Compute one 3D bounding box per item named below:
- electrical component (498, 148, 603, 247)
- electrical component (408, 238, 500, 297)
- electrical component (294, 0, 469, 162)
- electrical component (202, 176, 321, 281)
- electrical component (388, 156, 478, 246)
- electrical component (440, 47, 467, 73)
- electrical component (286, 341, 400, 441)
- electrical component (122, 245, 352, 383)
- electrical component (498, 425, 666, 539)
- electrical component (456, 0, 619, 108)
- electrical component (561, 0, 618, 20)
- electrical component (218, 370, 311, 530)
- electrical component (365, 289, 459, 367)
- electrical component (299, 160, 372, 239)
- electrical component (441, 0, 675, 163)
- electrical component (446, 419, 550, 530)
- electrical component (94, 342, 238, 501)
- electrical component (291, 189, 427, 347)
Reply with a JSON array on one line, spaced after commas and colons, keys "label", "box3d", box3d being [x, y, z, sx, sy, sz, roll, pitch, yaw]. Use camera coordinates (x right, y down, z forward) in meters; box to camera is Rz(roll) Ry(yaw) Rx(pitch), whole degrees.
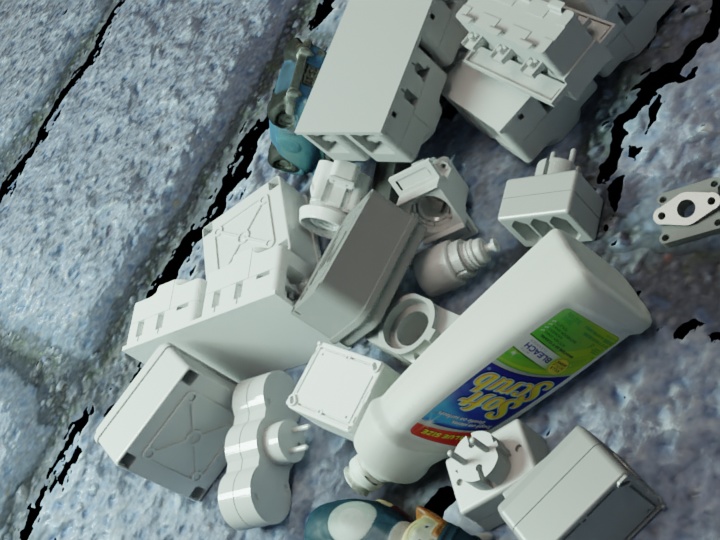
[{"label": "electrical component", "box3d": [0.157, -0.065, 0.867, 0.066, 0.047, 0.076, -5, 58, 41]}, {"label": "electrical component", "box3d": [0.081, -0.007, 0.901, 0.078, 0.040, 0.040, -24, 47, 28]}, {"label": "electrical component", "box3d": [0.029, -0.190, 0.967, 0.105, 0.060, 0.186, 7, 70, 44]}, {"label": "electrical component", "box3d": [-0.098, -0.019, 1.064, 0.109, 0.056, 0.108, -33, 44, 21]}, {"label": "electrical component", "box3d": [0.066, -0.063, 0.935, 0.042, 0.081, 0.063, -23, 25, 29]}, {"label": "electrical component", "box3d": [0.089, -0.200, 1.035, 0.040, 0.040, 0.078, -53, 40, -1]}, {"label": "electrical component", "box3d": [-0.009, 0.104, 0.886, 0.096, 0.061, 0.061, 14, 71, 47]}, {"label": "electrical component", "box3d": [-0.111, 0.047, 0.989, 0.186, 0.105, 0.060, -20, 49, 32]}, {"label": "electrical component", "box3d": [0.139, 0.158, 0.708, 0.096, 0.062, 0.061, -47, 40, 6]}, {"label": "electrical component", "box3d": [0.137, -0.189, 0.870, 0.078, 0.063, 0.121, -51, 40, 1]}, {"label": "electrical component", "box3d": [0.180, -0.250, 0.876, 0.061, 0.061, 0.096, -50, 40, 1]}, {"label": "electrical component", "box3d": [-0.072, 0.149, 0.918, 0.074, 0.052, 0.138, -19, 50, 32]}, {"label": "electrical component", "box3d": [0.053, 0.055, 0.869, 0.089, 0.056, 0.050, 23, 78, 49]}, {"label": "electrical component", "box3d": [-0.024, -0.064, 1.022, 0.078, 0.058, 0.057, 118, 171, -73]}, {"label": "electrical component", "box3d": [0.171, -0.194, 0.940, 0.186, 0.060, 0.105, -48, 40, 4]}, {"label": "electrical component", "box3d": [0.091, 0.138, 0.756, 0.066, 0.077, 0.047, -34, 43, 20]}, {"label": "electrical component", "box3d": [-0.161, 0.137, 0.968, 0.108, 0.109, 0.056, -53, 43, -2]}, {"label": "electrical component", "box3d": [0.000, 0.000, 0.897, 0.113, 0.057, 0.078, -62, 10, -29]}]
